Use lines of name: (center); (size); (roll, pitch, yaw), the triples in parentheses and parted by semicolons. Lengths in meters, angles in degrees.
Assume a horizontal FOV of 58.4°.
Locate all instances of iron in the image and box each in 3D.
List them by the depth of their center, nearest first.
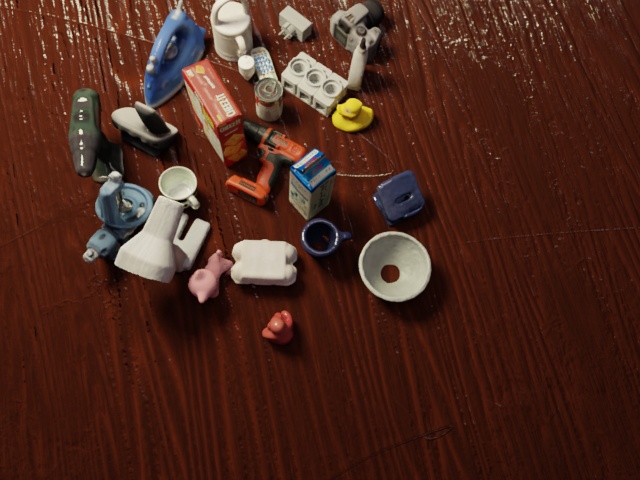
iron: (-0.379, -0.461, 1.416); (0.118, 0.141, 0.258); (20, 72, 2)

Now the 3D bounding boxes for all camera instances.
camera: (0.118, -0.571, 1.513); (0.137, 0.101, 0.143); (-43, 80, -15)

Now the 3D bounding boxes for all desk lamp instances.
desk lamp: (-0.336, 0.004, 1.236); (0.118, 0.213, 0.203); (21, 72, 2)

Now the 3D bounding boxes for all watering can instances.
watering can: (-0.226, -0.549, 1.429); (0.172, 0.194, 0.101); (43, 74, 9)

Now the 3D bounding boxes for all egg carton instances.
egg carton: (-0.127, 0.053, 1.313); (0.150, 0.069, 0.107); (2, 72, -4)

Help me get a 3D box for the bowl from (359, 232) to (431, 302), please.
bowl: (0.168, 0.069, 1.330); (0.167, 0.075, 0.167); (1, 72, -4)

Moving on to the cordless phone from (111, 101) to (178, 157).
cordless phone: (-0.419, -0.287, 1.335); (0.147, 0.185, 0.094); (23, 72, 3)

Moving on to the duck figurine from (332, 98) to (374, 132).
duck figurine: (0.086, -0.323, 1.440); (0.104, 0.086, 0.077); (-3, 73, -6)

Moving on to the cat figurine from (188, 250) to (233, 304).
cat figurine: (-0.247, 0.080, 1.270); (0.067, 0.118, 0.128); (26, 72, 4)

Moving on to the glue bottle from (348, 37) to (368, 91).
glue bottle: (0.099, -0.451, 1.436); (0.037, 0.173, 0.078); (12, 72, 0)

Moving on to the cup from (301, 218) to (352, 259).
cup: (0.012, 0.005, 1.327); (0.118, 0.095, 0.091); (-6, 73, -6)

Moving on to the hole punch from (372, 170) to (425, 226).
hole punch: (0.195, -0.101, 1.377); (0.109, 0.091, 0.101); (-27, 76, -12)

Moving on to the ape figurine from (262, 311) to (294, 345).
ape figurine: (-0.091, 0.192, 1.261); (0.078, 0.092, 0.076); (-23, 76, -11)

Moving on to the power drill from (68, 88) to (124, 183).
power drill: (-0.507, -0.212, 1.292); (0.075, 0.208, 0.229); (-9, 73, -7)

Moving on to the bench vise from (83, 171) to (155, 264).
bench vise: (-0.437, -0.047, 1.240); (0.121, 0.220, 0.207); (11, 72, -1)
